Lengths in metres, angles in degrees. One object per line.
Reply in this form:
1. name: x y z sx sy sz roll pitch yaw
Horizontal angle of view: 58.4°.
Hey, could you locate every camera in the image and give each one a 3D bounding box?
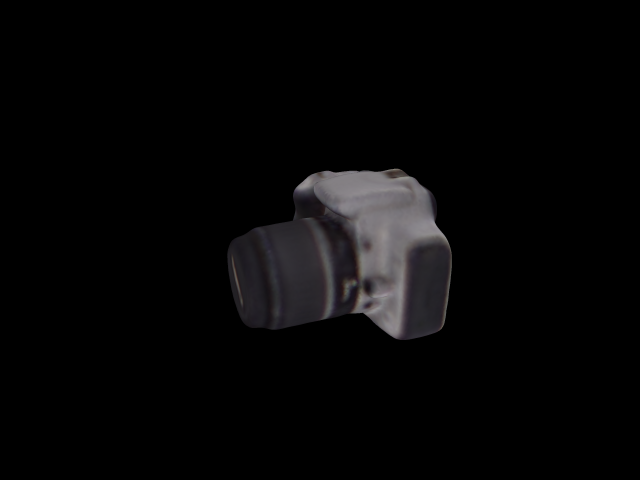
1. camera: 0.004 0.001 0.400 0.137 0.101 0.142 -10 28 -20
